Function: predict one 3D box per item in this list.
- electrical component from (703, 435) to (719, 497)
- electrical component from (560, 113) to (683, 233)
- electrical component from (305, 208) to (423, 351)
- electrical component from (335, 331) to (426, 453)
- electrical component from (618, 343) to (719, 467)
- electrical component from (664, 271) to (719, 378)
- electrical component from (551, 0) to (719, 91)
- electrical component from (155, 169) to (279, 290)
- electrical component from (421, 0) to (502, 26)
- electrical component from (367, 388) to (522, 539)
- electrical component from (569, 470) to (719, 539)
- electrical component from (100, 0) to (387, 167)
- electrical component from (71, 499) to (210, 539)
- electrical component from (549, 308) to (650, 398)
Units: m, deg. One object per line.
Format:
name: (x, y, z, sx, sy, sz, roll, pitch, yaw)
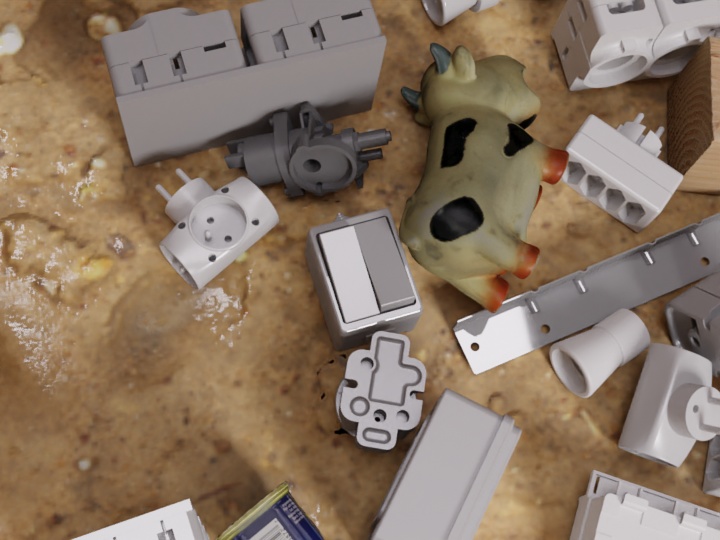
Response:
electrical component: (0.290, 0.131, 0.754, 0.077, 0.047, 0.065, 15, 71, -1)
electrical component: (0.203, -0.086, 0.815, 0.083, 0.047, 0.075, 35, 73, 6)
electrical component: (0.000, 0.000, 0.760, 0.062, 0.061, 0.096, -15, 74, -10)
electrical component: (0.013, 0.087, 0.736, 0.058, 0.057, 0.078, 10, 71, -2)
electrical component: (0.222, 0.095, 0.737, 0.043, 0.079, 0.077, 25, 81, -27)
electrical component: (0.270, 0.042, 0.755, 0.059, 0.095, 0.053, -31, 119, -14)
electrical component: (0.237, -0.189, 0.829, 0.150, 0.089, 0.061, -11, 74, -9)
electrical component: (-0.113, -0.039, 0.771, 0.077, 0.044, 0.079, -42, 80, -16)
electrical component: (0.080, -0.222, 0.848, 0.055, 0.045, 0.045, -23, 76, -12)
electrical component: (0.050, 0.143, 0.695, 0.056, 0.108, 0.108, 27, 72, 6)
electrical component: (0.208, 0.189, 0.719, 0.121, 0.063, 0.078, 19, 72, 1)
electrical component: (-0.084, -0.144, 0.775, 0.186, 0.105, 0.060, -15, 74, -10)
electrical component: (-0.130, 0.189, 0.640, 0.089, 0.150, 0.061, -18, 74, -11)
electrical component: (0.175, 0.056, 0.771, 0.065, 0.044, 0.044, -30, 77, -18)
